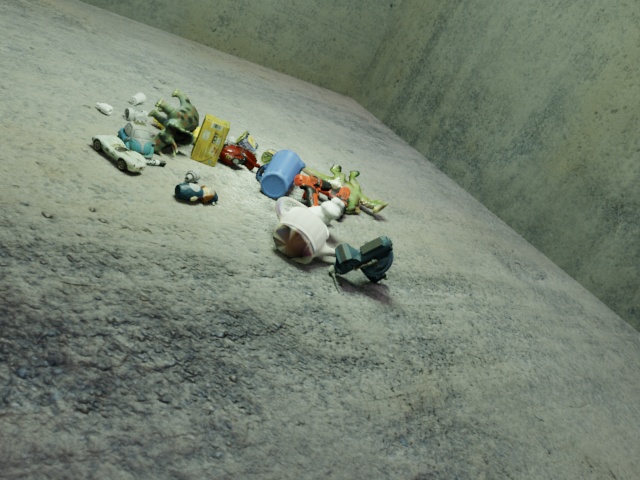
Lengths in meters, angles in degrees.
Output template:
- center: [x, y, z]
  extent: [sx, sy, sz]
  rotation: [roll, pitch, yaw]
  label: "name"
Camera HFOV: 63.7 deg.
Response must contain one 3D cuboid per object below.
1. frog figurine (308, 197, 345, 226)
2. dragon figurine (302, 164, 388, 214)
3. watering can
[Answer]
- center: [0.006, -0.091, 1.810]
  extent: [0.137, 0.157, 0.125]
  rotation: [6, 30, -40]
  label: "frog figurine"
- center: [0.094, -0.205, 2.210]
  extent: [0.409, 0.119, 0.248]
  rotation: [13, 36, -12]
  label: "dragon figurine"
- center: [-0.022, 0.002, 1.658]
  extent: [0.347, 0.102, 0.228]
  rotation: [44, 33, -4]
  label: "watering can"
